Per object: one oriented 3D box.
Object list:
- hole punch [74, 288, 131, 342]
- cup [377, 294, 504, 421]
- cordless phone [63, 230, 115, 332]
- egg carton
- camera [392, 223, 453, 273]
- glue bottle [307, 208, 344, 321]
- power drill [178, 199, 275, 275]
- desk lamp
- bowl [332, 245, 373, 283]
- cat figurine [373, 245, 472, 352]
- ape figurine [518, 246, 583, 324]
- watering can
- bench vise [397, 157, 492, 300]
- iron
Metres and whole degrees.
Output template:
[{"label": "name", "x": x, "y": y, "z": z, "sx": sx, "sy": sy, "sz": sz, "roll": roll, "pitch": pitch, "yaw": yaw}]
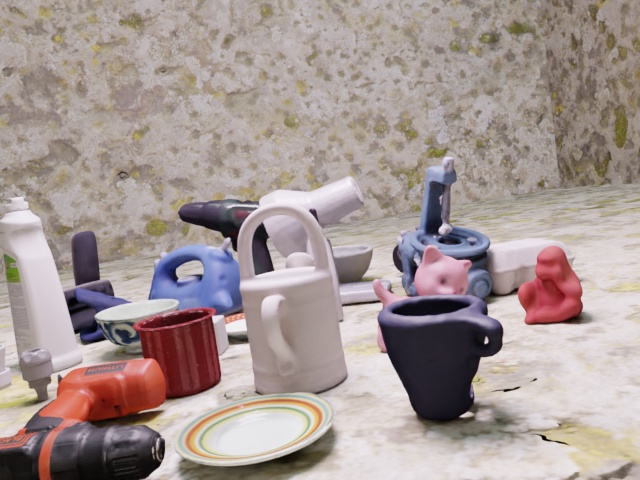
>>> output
[{"label": "hole punch", "x": -0.375, "y": 0.122, "z": 1.006, "sx": 0.101, "sy": 0.091, "sz": 0.108, "roll": -11, "pitch": 6, "yaw": -25}, {"label": "cup", "x": 0.106, "y": 0.099, "z": 0.469, "sx": 0.092, "sy": 0.095, "sz": 0.117, "roll": -12, "pitch": 6, "yaw": -32}, {"label": "cordless phone", "x": -0.476, "y": 0.080, "z": 1.101, "sx": 0.094, "sy": 0.185, "sz": 0.148, "roll": -6, "pitch": 6, "yaw": 26}, {"label": "egg carton", "x": 0.318, "y": 0.040, "z": 0.912, "sx": 0.150, "sy": 0.069, "sz": 0.107, "roll": -10, "pitch": 6, "yaw": -12}, {"label": "camera", "x": 0.206, "y": 0.016, "z": 1.173, "sx": 0.137, "sy": 0.101, "sz": 0.142, "roll": -12, "pitch": 6, "yaw": -32}, {"label": "glue bottle", "x": 0.001, "y": 0.037, "z": 0.875, "sx": 0.037, "sy": 0.173, "sz": 0.078, "roll": -10, "pitch": 6, "yaw": -12}, {"label": "power drill", "x": -0.151, "y": 0.019, "z": 1.111, "sx": 0.229, "sy": 0.208, "sz": 0.075, "roll": -8, "pitch": 6, "yaw": 4}, {"label": "desk lamp", "x": 0.009, "y": 0.004, "z": 1.000, "sx": 0.203, "sy": 0.213, "sz": 0.118, "roll": -7, "pitch": 6, "yaw": 12}, {"label": "bowl", "x": 0.027, "y": 0.059, "z": 1.132, "sx": 0.167, "sy": 0.075, "sz": 0.167, "roll": -8, "pitch": 5, "yaw": 1}, {"label": "cat figurine", "x": 0.125, "y": 0.065, "z": 0.687, "sx": 0.127, "sy": 0.118, "sz": 0.067, "roll": -8, "pitch": 6, "yaw": 4}, {"label": "ape figurine", "x": 0.285, "y": 0.053, "z": 0.702, "sx": 0.076, "sy": 0.092, "sz": 0.077, "roll": -11, "pitch": 6, "yaw": -26}, {"label": "watering can", "x": -0.035, "y": 0.056, "z": 0.615, "sx": 0.101, "sy": 0.194, "sz": 0.172, "roll": -10, "pitch": 6, "yaw": -12}, {"label": "bench vise", "x": 0.172, "y": -0.014, "z": 0.903, "sx": 0.122, "sy": 0.220, "sz": 0.206, "roll": -13, "pitch": 7, "yaw": -40}, {"label": "iron", "x": -0.235, "y": 0.074, "z": 1.025, "sx": 0.257, "sy": 0.141, "sz": 0.119, "roll": -5, "pitch": 6, "yaw": 33}]
